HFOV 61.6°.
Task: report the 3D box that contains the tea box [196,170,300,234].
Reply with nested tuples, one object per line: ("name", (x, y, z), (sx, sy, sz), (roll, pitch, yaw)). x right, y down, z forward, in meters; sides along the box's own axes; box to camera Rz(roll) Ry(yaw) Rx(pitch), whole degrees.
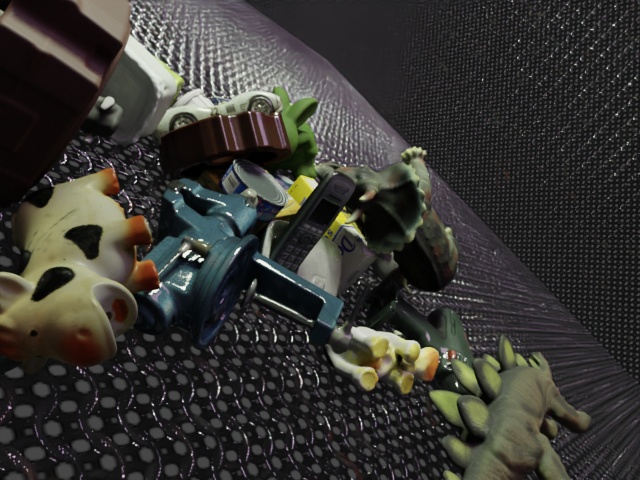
("tea box", (-0.104, -0.044, 0.756), (0.098, 0.068, 0.169), (47, 22, 12))

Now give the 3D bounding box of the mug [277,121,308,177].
("mug", (-0.071, -0.177, 1.062), (0.107, 0.109, 0.081), (-7, 39, -4))

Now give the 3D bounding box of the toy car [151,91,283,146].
("toy car", (-0.152, -0.180, 0.805), (0.073, 0.202, 0.056), (162, -91, -73))

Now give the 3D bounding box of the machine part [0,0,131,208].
("machine part", (-0.256, -0.143, 0.481), (0.087, 0.201, 0.202), (31, 22, -34))

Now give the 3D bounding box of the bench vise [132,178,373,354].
("bench vise", (-0.072, 0.036, 0.547), (0.241, 0.128, 0.224), (26, 27, 5))

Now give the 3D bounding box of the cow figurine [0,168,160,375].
("cow figurine", (-0.193, 0.021, 0.410), (0.127, 0.085, 0.195), (-19, 39, -23))

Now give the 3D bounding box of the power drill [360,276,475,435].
("power drill", (0.159, 0.160, 0.807), (0.207, 0.086, 0.232), (33, 30, -11))

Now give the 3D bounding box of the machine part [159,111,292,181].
("machine part", (-0.130, -0.126, 0.736), (0.179, 0.179, 0.056), (-14, 90, -67))

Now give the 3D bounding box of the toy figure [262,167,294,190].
("toy figure", (-0.092, -0.091, 0.895), (0.154, 0.064, 0.058), (28, 59, -39))

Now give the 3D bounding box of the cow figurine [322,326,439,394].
("cow figurine", (0.078, 0.149, 0.692), (0.098, 0.068, 0.167), (15, -3, 46))

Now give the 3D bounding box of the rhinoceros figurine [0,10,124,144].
("rhinoceros figurine", (-0.325, -0.187, 0.630), (0.190, 0.073, 0.112), (28, 24, -32))

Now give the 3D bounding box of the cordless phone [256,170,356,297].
("cordless phone", (-0.001, -0.002, 0.694), (0.146, 0.184, 0.089), (22, 23, -43))

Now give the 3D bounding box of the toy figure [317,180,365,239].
("toy figure", (0.011, -0.042, 0.942), (0.089, 0.082, 0.180), (51, 12, -44))

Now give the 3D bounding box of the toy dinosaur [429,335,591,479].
("toy dinosaur", (0.230, 0.247, 0.681), (0.198, 0.105, 0.471), (50, 34, 5))

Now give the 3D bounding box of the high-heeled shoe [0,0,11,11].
("high-heeled shoe", (-0.381, -0.298, 0.811), (0.145, 0.086, 0.248), (16, -11, 23))

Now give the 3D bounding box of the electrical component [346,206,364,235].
("electrical component", (0.087, -0.024, 0.987), (0.048, 0.074, 0.119), (-25, 69, -25))

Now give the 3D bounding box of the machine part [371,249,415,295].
("machine part", (0.121, 0.013, 1.050), (0.079, 0.079, 0.243), (22, 27, -45))

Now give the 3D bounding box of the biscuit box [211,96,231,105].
("biscuit box", (-0.150, -0.225, 1.053), (0.059, 0.063, 0.202), (48, 21, 12))

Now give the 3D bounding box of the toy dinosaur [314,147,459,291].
("toy dinosaur", (0.152, 0.005, 0.837), (0.404, 0.131, 0.192), (51, 30, -34))

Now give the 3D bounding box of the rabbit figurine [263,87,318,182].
("rabbit figurine", (-0.054, -0.173, 0.925), (0.121, 0.159, 0.170), (18, 9, 4))
